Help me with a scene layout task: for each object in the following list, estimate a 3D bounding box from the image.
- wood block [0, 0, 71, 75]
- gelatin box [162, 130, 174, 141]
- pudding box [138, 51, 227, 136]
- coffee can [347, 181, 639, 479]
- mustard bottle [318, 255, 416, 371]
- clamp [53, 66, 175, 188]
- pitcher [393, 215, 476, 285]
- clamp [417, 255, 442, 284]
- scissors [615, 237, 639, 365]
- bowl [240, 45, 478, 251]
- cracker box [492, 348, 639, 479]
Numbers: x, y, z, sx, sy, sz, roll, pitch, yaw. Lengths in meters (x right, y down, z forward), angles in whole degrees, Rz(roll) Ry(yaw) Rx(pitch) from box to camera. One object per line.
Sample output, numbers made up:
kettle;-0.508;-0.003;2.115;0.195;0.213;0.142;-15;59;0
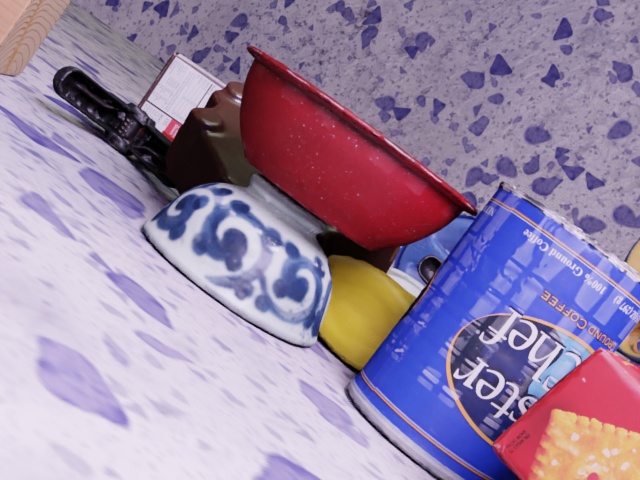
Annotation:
wood block;-0.295;-0.220;0.788;0.206;0.091;0.090;36;-174;-3
gelatin box;-0.102;-0.056;0.936;0.089;0.030;0.073;34;-177;-26
pudding box;-0.113;-0.107;0.991;0.113;0.090;0.039;34;-174;-11
coffee can;0.096;0.055;0.570;0.103;0.140;0.103;36;-175;-4
mustard bottle;0.071;0.072;0.723;0.096;0.058;0.191;40;-174;36
clamp;-0.156;-0.093;0.835;0.120;0.039;0.171;47;176;-16
pitcher;0.182;0.075;1.202;0.145;0.149;0.242;19;173;26
clamp;0.180;0.113;0.971;0.210;0.036;0.165;51;176;-30
scissors;0.165;0.042;0.632;0.016;0.096;0.202;21;163;-17
bowl;0.009;-0.042;0.611;0.162;0.055;0.162;36;-176;-3
cracker box;0.183;0.152;0.466;0.214;0.072;0.164;50;-169;22
